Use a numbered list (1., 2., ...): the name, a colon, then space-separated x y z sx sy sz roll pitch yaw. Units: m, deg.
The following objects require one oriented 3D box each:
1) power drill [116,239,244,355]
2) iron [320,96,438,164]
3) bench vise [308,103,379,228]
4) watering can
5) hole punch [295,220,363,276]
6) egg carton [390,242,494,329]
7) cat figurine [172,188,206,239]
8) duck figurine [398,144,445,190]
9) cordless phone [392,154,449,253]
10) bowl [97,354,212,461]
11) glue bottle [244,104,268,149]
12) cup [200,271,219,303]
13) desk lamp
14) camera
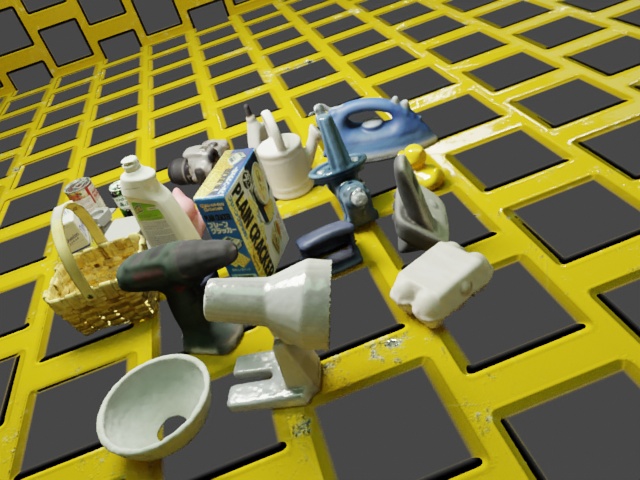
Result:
1. power drill: -0.200 0.086 0.907 0.229 0.209 0.076 -2 38 22
2. iron: 0.126 -0.263 1.290 0.257 0.142 0.118 -8 37 15
3. bench vise: 0.050 -0.146 1.098 0.122 0.220 0.206 -33 38 -19
4. watering can: -0.078 -0.196 1.246 0.173 0.194 0.100 -34 38 -21
5. hole punch: 0.009 0.004 1.026 0.109 0.091 0.101 -23 35 -6
6. egg carton: 0.188 0.066 0.880 0.150 0.069 0.107 -35 38 -22
7. cat figurine: -0.269 -0.061 1.215 0.128 0.118 0.067 -24 35 -7
8. duck figurine: 0.199 -0.151 1.155 0.104 0.086 0.078 22 51 43
9. cordless phone: 0.165 -0.082 0.990 0.094 0.185 0.147 -10 36 12
10. bowl: -0.222 0.248 0.814 0.167 0.075 0.167 -12 36 9
11. glue bottle: -0.146 -0.243 1.358 0.037 0.173 0.078 5 42 30
12. cup: -0.212 0.083 1.015 0.091 0.095 0.117 -14 35 6
13. desk lamp: -0.058 0.128 0.781 0.203 0.214 0.118 -11 36 11
14. camera: -0.302 -0.191 1.419 0.136 0.101 0.143 -3 38 21
